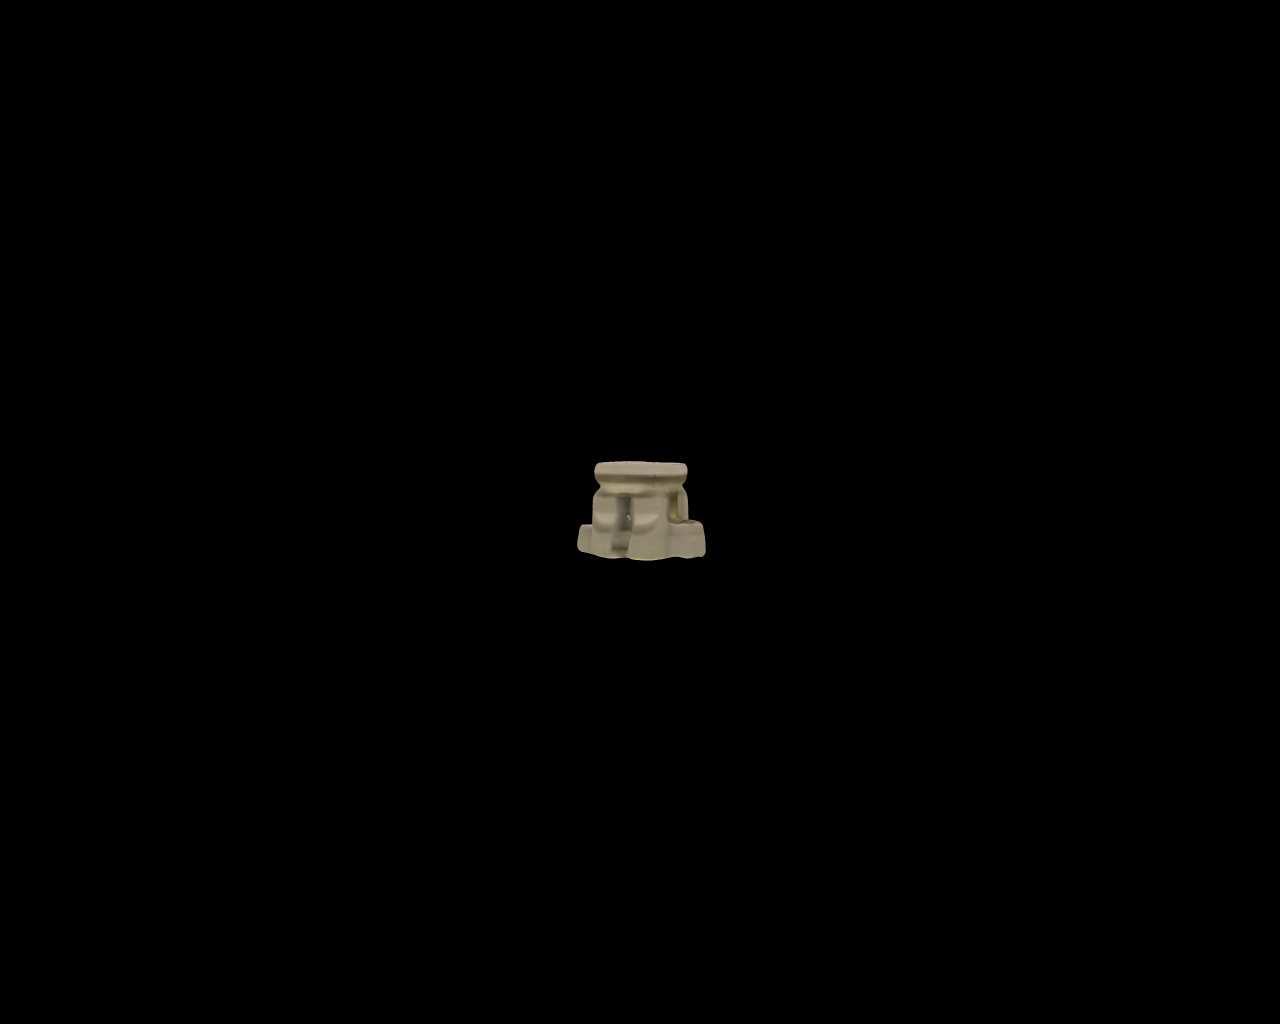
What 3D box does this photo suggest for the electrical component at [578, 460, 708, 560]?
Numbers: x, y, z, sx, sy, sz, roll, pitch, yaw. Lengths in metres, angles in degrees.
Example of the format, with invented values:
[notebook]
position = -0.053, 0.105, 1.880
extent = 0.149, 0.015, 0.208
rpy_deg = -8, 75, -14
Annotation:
[electrical component]
position = 0.001, -0.003, 0.650
extent = 0.078, 0.057, 0.058
rpy_deg = 2, 4, 27
